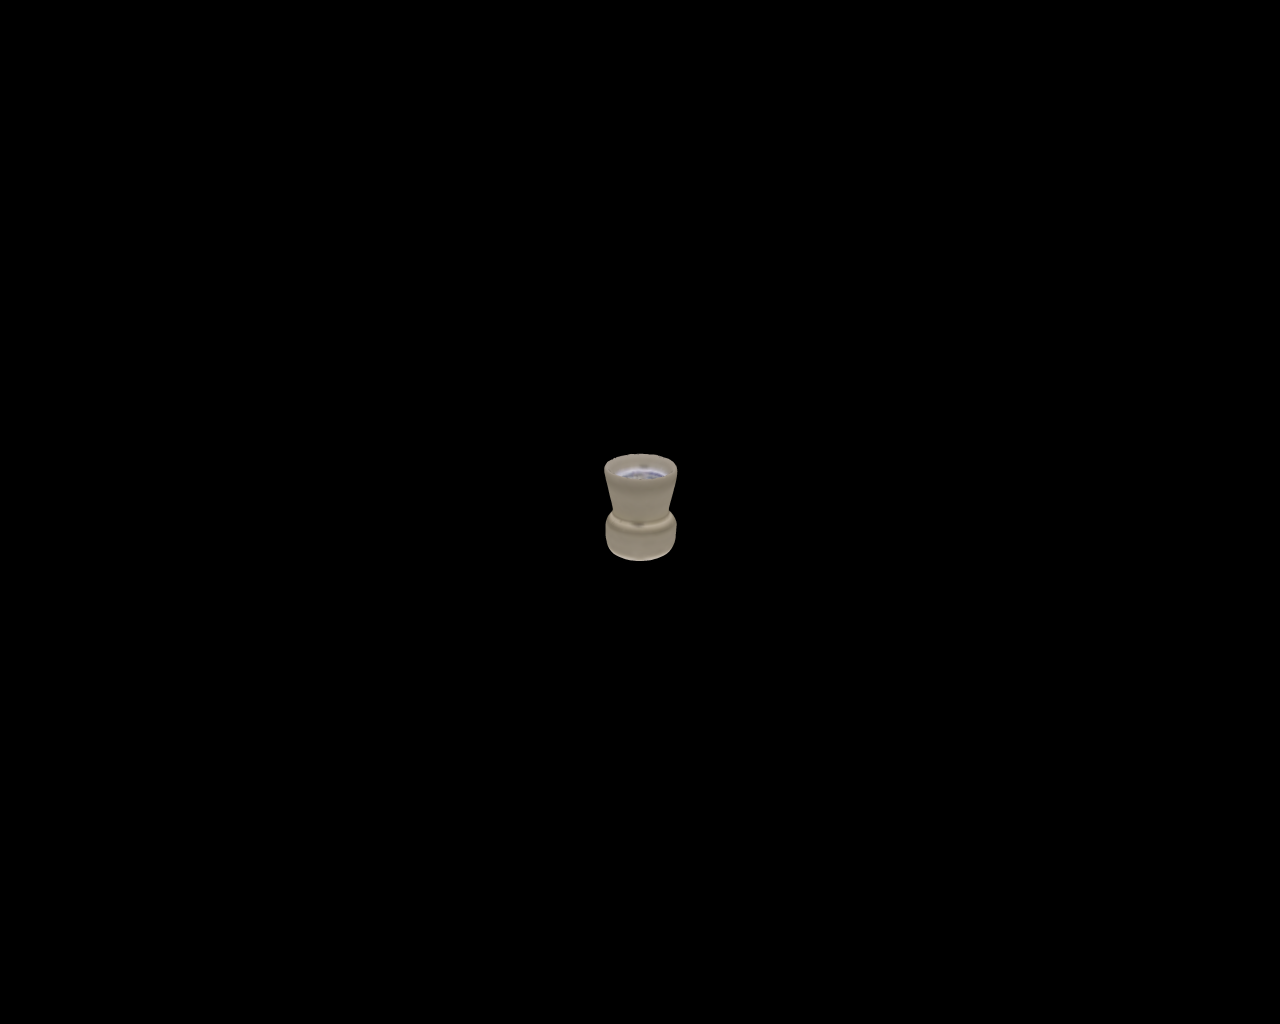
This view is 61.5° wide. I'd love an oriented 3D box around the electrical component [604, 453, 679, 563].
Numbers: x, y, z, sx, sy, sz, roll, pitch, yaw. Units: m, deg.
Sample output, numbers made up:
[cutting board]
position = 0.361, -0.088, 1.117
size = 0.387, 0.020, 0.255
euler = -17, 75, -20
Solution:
[electrical component]
position = 0.001, -0.003, 0.650
size = 0.045, 0.055, 0.045
euler = 0, 24, 0
